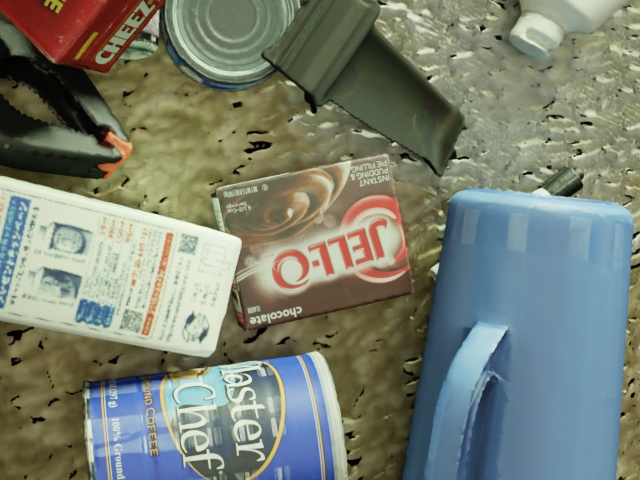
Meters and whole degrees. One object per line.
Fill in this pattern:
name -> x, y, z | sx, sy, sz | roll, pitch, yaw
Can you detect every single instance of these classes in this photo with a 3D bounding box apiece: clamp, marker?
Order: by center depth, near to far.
clamp -> -0.203, -0.095, 0.596 | 0.210, 0.036, 0.164 | 39, 44, -15
marker -> 0.124, -0.009, 0.699 | 0.121, 0.020, 0.020 | -37, 97, -8

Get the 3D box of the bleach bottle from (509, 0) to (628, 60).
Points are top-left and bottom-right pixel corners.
bleach bottle -> 0.185, -0.236, 0.683 | 0.102, 0.068, 0.251 | 28, 89, -9

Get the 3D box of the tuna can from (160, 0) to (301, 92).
tuna can -> -0.055, -0.136, 0.655 | 0.086, 0.034, 0.086 | 0, 91, -10

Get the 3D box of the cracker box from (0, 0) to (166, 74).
cracker box -> -0.149, -0.221, 0.570 | 0.214, 0.072, 0.164 | 44, 102, 8

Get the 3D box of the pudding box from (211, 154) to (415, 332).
pudding box -> -0.004, 0.001, 0.665 | 0.113, 0.039, 0.090 | -12, 94, -10

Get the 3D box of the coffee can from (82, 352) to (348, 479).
coffee can -> -0.063, 0.125, 0.625 | 0.140, 0.103, 0.103 | -6, 93, -10

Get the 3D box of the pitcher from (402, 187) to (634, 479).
pitcher -> 0.113, 0.094, 0.627 | 0.145, 0.149, 0.243 | 5, 93, -13
